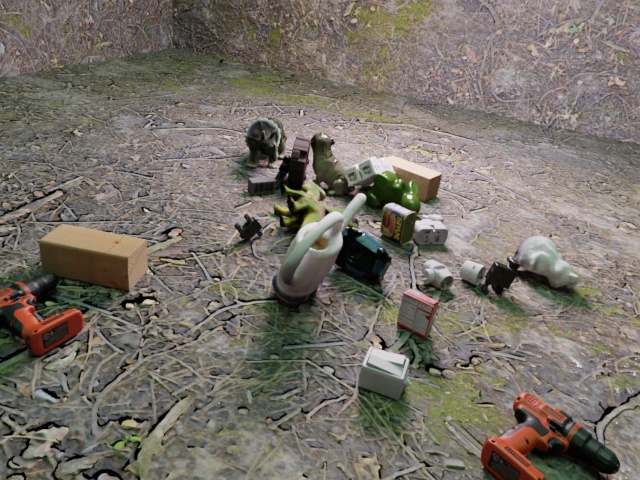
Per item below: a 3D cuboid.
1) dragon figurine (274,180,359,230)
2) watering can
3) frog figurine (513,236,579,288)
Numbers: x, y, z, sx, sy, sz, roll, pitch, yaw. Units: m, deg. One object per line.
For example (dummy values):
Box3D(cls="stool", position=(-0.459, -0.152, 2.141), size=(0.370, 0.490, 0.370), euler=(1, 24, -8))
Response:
Box3D(cls="dragon figurine", position=(0.005, -0.075, 1.490), size=(0.243, 0.120, 0.418), euler=(4, 29, -24))
Box3D(cls="watering can", position=(0.001, 0.018, 1.200), size=(0.104, 0.220, 0.353), euler=(36, 34, 11))
Box3D(cls="frog figurine", position=(0.608, 0.059, 1.371), size=(0.137, 0.122, 0.161), euler=(9, 10, -40))
